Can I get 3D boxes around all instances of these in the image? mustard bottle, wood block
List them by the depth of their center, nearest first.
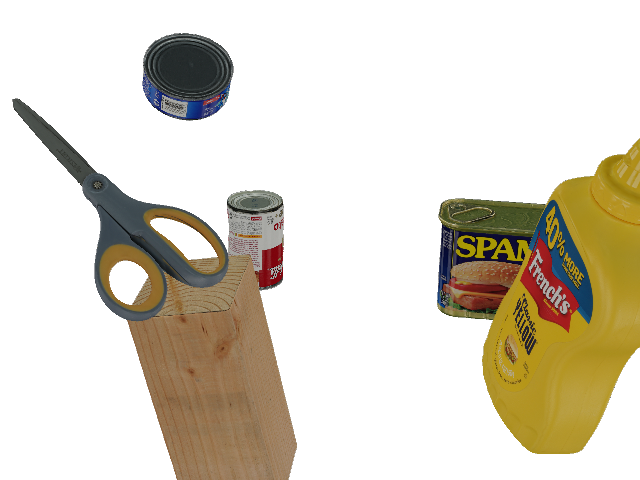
[{"bbox_3d":[0.143,0.024,0.574,0.058,0.192,0.096,3,44,-13],"label":"mustard bottle"},{"bbox_3d":[-0.089,0.127,0.925,0.090,0.206,0.090,-5,28,14],"label":"wood block"}]

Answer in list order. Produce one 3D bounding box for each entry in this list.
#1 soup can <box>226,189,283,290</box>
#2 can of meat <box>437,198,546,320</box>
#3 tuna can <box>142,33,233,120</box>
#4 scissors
[{"bbox_3d":[-0.077,-0.001,1.259,0.068,0.102,0.068,1,24,-1],"label":"soup can"},{"bbox_3d":[0.145,0.017,0.866,0.102,0.084,0.057,5,24,8],"label":"can of meat"},{"bbox_3d":[-0.128,-0.157,1.027,0.086,0.086,0.034,0,-34,-12],"label":"tuna can"},{"bbox_3d":[-0.156,-0.018,0.718,0.202,0.096,0.016,31,-30,10],"label":"scissors"}]
